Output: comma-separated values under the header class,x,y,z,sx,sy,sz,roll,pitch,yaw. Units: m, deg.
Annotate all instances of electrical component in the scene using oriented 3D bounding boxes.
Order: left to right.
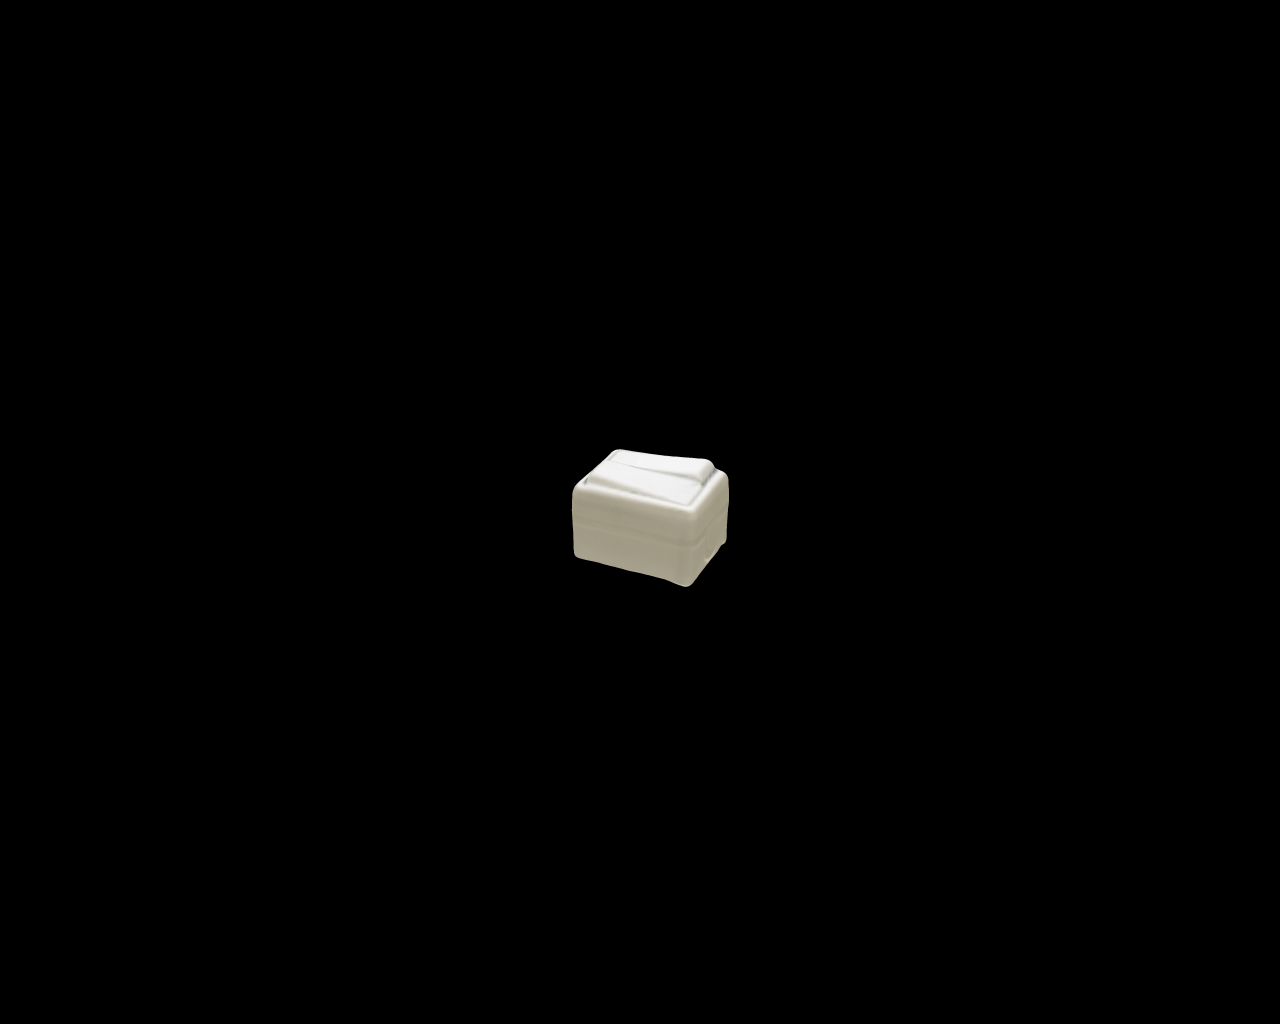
class,x,y,z,sx,sy,sz,roll,pitch,yaw
electrical component,0.001,-0.003,0.650,0.096,0.061,0.062,13,32,22
